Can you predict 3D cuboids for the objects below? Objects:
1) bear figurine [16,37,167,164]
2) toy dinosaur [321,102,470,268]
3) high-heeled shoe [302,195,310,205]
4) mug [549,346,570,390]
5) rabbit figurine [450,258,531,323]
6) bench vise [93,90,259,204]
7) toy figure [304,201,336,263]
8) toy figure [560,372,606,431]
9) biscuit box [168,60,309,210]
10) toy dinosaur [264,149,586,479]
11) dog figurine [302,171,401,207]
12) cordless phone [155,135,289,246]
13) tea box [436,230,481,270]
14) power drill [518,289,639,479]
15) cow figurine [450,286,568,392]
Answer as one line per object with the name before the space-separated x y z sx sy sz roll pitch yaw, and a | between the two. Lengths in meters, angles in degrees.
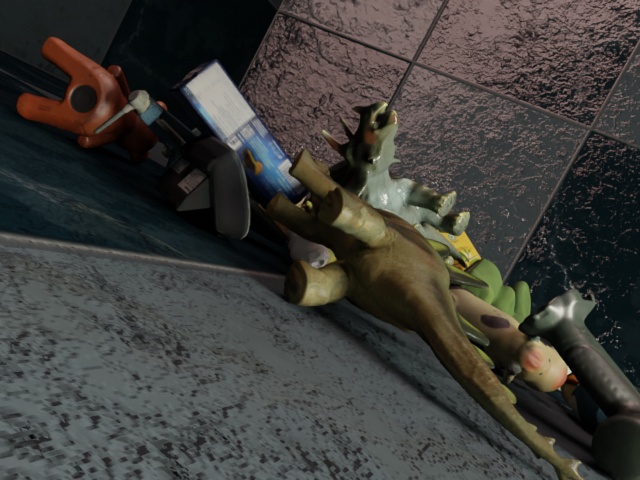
bear figurine | -0.311 -0.189 0.779 0.132 0.120 0.196 25 3 2
toy dinosaur | 0.116 -0.041 0.830 0.192 0.131 0.404 33 -7 30
high-heeled shoe | -0.041 -0.078 1.041 0.145 0.086 0.248 29 -21 14
mug | 0.393 0.201 0.874 0.107 0.080 0.110 12 18 -38
rabbit figurine | 0.282 0.124 0.880 0.170 0.121 0.159 54 37 8
bench vise | -0.187 -0.130 0.750 0.224 0.129 0.240 49 1 38
toy figure | 0.002 0.000 0.788 0.082 0.089 0.180 15 -3 -6
toy figure | 0.344 0.200 0.687 0.058 0.064 0.154 9 2 8
biscuit box | -0.095 -0.121 0.666 0.202 0.059 0.063 53 -15 -28
toy dinosaur | 0.068 0.028 0.523 0.198 0.105 0.472 21 24 -26
dog figurine | 0.051 -0.063 1.112 0.219 0.108 0.191 -2 -26 -8
cordless phone | -0.091 -0.033 0.642 0.184 0.089 0.147 42 -5 -35
tea box | 0.207 0.039 0.996 0.169 0.068 0.098 -10 60 -29
power drill | 0.305 0.156 0.550 0.232 0.086 0.207 14 46 -46
cow figurine | 0.233 0.127 0.711 0.195 0.085 0.127 34 1 36
